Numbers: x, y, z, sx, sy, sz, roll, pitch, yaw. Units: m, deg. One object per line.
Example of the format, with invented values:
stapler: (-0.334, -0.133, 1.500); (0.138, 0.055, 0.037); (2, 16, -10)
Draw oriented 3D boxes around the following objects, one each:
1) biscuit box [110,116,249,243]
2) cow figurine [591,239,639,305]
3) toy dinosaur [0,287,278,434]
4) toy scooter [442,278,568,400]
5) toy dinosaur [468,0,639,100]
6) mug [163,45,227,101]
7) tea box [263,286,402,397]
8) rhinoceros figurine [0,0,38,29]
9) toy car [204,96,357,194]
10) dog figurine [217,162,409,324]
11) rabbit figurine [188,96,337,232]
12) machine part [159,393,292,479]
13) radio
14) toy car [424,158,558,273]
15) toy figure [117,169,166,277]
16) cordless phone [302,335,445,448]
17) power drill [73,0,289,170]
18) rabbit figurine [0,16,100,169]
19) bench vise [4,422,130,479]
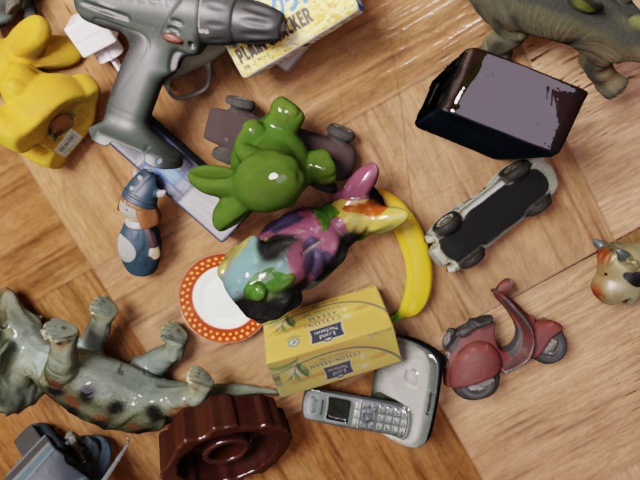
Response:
biscuit box: (-0.182, -0.086, 0.712); (0.202, 0.063, 0.059); (43, 96, -6)
cow figurine: (0.464, 0.026, 0.733); (0.195, 0.085, 0.127); (-33, 104, 6)
toy dinosaur: (-0.277, 0.196, 0.732); (0.405, 0.131, 0.192); (30, 117, -14)
toy scooter: (0.244, 0.132, 0.749); (0.184, 0.075, 0.135); (-24, 99, -1)
toy dinosaur: (0.238, -0.288, 0.624); (0.472, 0.198, 0.105); (28, 86, 27)
mug: (-0.170, -0.239, 0.682); (0.107, 0.081, 0.109); (-20, 105, -3)
tea box: (0.013, 0.134, 0.726); (0.170, 0.098, 0.068); (-17, 118, -1)
rhinoceros figurine: (-0.398, -0.323, 0.665); (0.190, 0.073, 0.112); (-39, 99, 4)
toy car: (-0.050, -0.128, 0.714); (0.202, 0.053, 0.089); (15, 111, -7)
dog figurine: (-0.001, -0.002, 0.677); (0.219, 0.191, 0.108); (-34, 92, 19)
rabbit figurine: (-0.068, -0.082, 0.612); (0.159, 0.170, 0.121); (-23, 108, 5)
machine part: (-0.128, 0.272, 0.729); (0.179, 0.056, 0.179); (-11, 136, -11)
radio: (0.194, -0.150, 0.629); (0.131, 0.229, 0.073); (23, 97, 0)
toy car: (0.232, -0.036, 0.730); (0.202, 0.056, 0.073); (-38, 102, 1)
toy figure: (-0.231, -0.020, 0.695); (0.064, 0.058, 0.154); (14, 128, 2)
cordless phone: (0.072, 0.201, 0.754); (0.184, 0.089, 0.146); (8, 99, 2)
power drill: (-0.169, -0.187, 0.603); (0.232, 0.086, 0.207); (20, 114, 1)
rabbit figurine: (-0.372, -0.198, 0.669); (0.173, 0.122, 0.162); (35, 94, 13)
bench vise: (-0.311, 0.335, 0.725); (0.240, 0.224, 0.129); (57, 49, -33)
